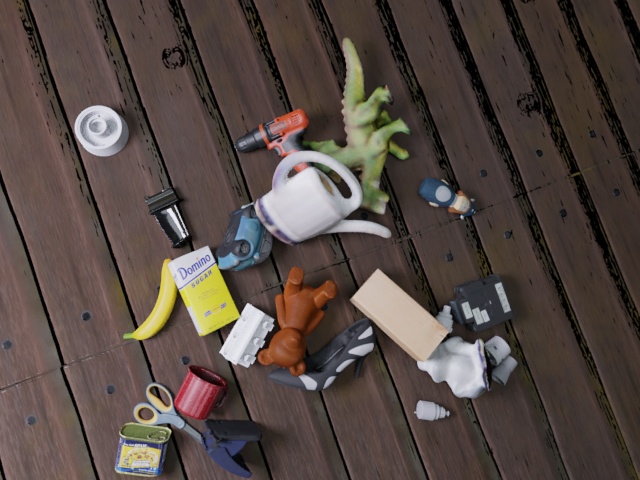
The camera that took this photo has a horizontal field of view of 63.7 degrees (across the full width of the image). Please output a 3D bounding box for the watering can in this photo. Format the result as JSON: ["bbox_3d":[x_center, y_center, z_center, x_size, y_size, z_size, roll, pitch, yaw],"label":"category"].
[{"bbox_3d":[0.003,-0.058,1.149,0.222,0.106,0.342,-30,-48,18],"label":"watering can"}]

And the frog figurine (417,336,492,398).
[{"bbox_3d":[0.313,0.296,1.198,0.158,0.138,0.123,-12,-5,26],"label":"frog figurine"}]

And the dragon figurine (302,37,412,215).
[{"bbox_3d":[0.069,-0.251,1.222,0.243,0.411,0.122,-30,-3,-3],"label":"dragon figurine"}]
